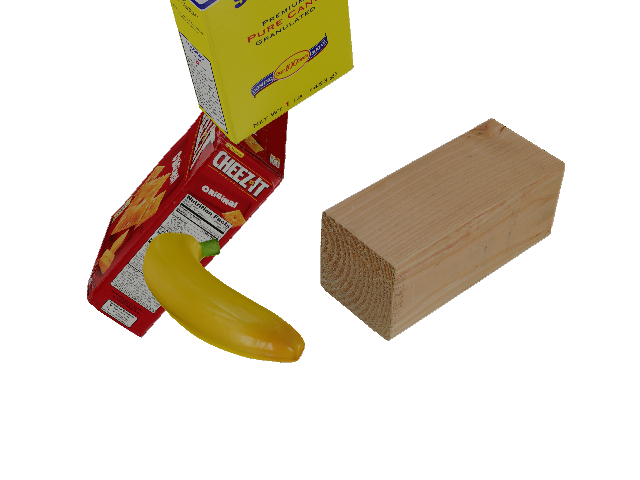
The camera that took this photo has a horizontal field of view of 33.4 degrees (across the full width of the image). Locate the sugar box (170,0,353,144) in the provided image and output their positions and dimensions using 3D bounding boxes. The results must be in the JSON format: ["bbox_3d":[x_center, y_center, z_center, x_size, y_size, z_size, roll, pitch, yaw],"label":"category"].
[{"bbox_3d":[-0.033,-0.138,0.569,0.093,0.048,0.176,-36,-26,-15],"label":"sugar box"}]

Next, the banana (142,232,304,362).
[{"bbox_3d":[-0.073,0.029,0.682,0.069,0.037,0.198,-8,23,-19],"label":"banana"}]

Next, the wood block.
[{"bbox_3d":[0.106,-0.013,0.932,0.205,0.090,0.091,-30,50,-30],"label":"wood block"}]

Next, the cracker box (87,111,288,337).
[{"bbox_3d":[-0.122,-0.039,0.989,0.072,0.214,0.164,35,24,-19],"label":"cracker box"}]
